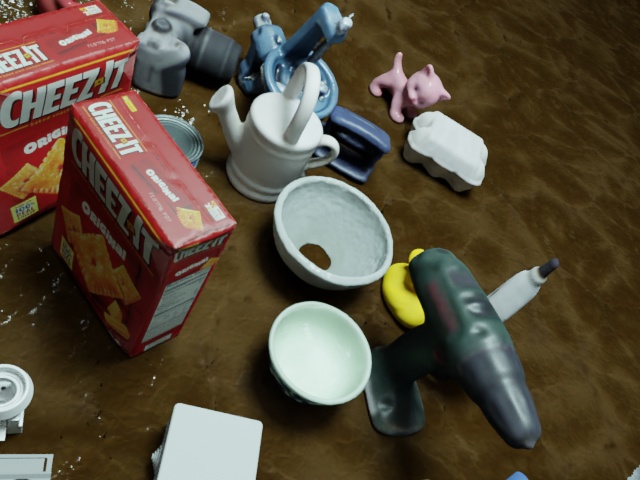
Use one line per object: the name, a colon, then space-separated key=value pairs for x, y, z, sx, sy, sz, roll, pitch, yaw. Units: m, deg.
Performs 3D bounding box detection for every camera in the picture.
camera: x=-0.186 y=-0.279 z=0.831 sx=0.137 sy=0.100 sz=0.143 roll=20 pitch=49 yaw=-15

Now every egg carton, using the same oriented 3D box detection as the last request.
egg carton: x=0.217 y=-0.153 z=0.985 sx=0.150 sy=0.069 sz=0.107 roll=29 pitch=47 yaw=-7

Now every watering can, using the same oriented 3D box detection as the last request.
watering can: x=-0.055 y=-0.144 z=0.740 sx=0.173 sy=0.194 sz=0.101 roll=-5 pitch=59 yaw=-32

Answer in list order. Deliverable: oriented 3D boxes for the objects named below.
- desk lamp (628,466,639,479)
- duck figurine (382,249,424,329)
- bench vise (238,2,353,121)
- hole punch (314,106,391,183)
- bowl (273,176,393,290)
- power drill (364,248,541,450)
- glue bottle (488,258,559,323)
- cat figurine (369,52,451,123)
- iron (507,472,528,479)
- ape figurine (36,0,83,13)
desk lamp: x=0.366 y=0.341 z=0.599 sx=0.203 sy=0.213 sz=0.118 roll=47 pitch=48 yaw=9
duck figurine: x=0.135 y=0.062 z=0.766 sx=0.078 sy=0.086 sz=0.104 roll=2 pitch=56 yaw=-28
bench vise: x=-0.044 y=-0.264 z=0.818 sx=0.207 sy=0.219 sz=0.122 roll=47 pitch=48 yaw=10
hole punch: x=0.055 y=-0.164 z=0.886 sx=0.109 sy=0.091 sz=0.101 roll=29 pitch=47 yaw=-7
bowl: x=0.007 y=0.003 z=0.746 sx=0.168 sy=0.074 sz=0.167 roll=15 pitch=50 yaw=-19
power drill: x=0.128 y=0.136 z=0.623 sx=0.076 sy=0.208 sz=0.229 roll=5 pitch=54 yaw=-26
glue bottle: x=0.258 y=0.073 z=0.766 sx=0.037 sy=0.173 sz=0.078 roll=45 pitch=47 yaw=8
cat figurine: x=0.164 y=-0.274 z=1.012 sx=0.067 sy=0.117 sz=0.127 roll=-23 pitch=70 yaw=-39
iron: x=0.182 y=0.329 z=0.554 sx=0.259 sy=0.141 sz=0.118 roll=-25 pitch=71 yaw=-39
ape figurine: x=-0.351 y=-0.349 z=0.796 sx=0.076 sy=0.092 sz=0.077 roll=1 pitch=56 yaw=-29
